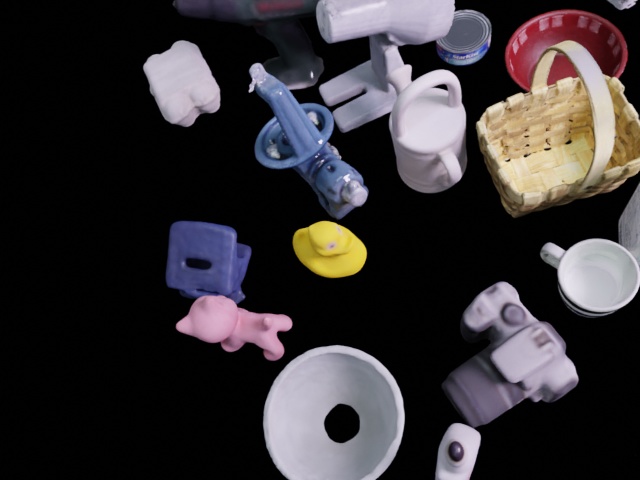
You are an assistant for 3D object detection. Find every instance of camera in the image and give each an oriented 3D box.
[{"bbox_3d":[0.202,0.139,0.662,0.137,0.101,0.143,-34,63,-2],"label":"camera"}]

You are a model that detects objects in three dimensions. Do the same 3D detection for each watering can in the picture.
[{"bbox_3d":[0.137,-0.155,0.758,0.101,0.194,0.172,-45,64,-8],"label":"watering can"}]

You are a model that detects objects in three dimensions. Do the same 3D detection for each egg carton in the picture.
[{"bbox_3d":[-0.234,-0.266,0.971,0.107,0.069,0.150,-30,63,0],"label":"egg carton"}]

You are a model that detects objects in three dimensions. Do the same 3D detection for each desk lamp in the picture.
[{"bbox_3d":[0.086,-0.283,0.817,0.203,0.214,0.117,-27,63,1],"label":"desk lamp"}]

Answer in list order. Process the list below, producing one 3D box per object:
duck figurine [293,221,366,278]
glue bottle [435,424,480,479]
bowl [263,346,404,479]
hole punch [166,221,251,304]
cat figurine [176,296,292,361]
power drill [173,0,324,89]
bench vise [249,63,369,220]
[{"bbox_3d":[0.007,0.003,0.780,0.104,0.086,0.077,16,71,20],"label":"duck figurine"},{"bbox_3d":[0.142,0.227,0.596,0.037,0.173,0.078,15,71,20],"label":"glue bottle"},{"bbox_3d":[0.021,0.216,0.687,0.167,0.075,0.167,-5,65,12],"label":"bowl"},{"bbox_3d":[-0.160,0.033,0.805,0.108,0.091,0.101,6,68,17],"label":"hole punch"},{"bbox_3d":[-0.114,0.107,0.745,0.127,0.118,0.067,4,67,16],"label":"cat figurine"},{"bbox_3d":[-0.078,-0.321,0.878,0.229,0.209,0.075,-12,64,9],"label":"power drill"},{"bbox_3d":[-0.011,-0.139,0.773,0.206,0.220,0.121,26,75,23],"label":"bench vise"}]
